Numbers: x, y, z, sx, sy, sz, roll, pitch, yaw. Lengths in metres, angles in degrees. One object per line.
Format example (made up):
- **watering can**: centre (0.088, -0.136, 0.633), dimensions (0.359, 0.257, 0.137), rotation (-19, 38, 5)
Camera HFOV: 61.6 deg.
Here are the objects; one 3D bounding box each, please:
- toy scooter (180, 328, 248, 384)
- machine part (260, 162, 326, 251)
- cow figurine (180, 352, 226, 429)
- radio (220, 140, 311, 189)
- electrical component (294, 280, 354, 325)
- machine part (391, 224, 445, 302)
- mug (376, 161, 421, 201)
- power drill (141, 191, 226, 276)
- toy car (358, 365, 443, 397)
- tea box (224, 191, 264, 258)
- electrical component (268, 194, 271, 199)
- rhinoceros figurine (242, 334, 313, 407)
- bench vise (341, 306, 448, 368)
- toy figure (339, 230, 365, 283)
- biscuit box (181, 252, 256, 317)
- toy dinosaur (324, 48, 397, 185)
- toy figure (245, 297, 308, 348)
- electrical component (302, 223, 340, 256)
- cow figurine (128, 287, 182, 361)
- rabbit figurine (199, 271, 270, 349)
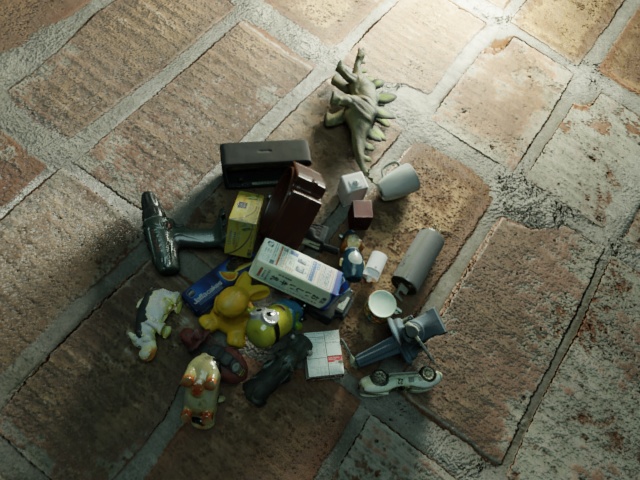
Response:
- **toy scooter**: centre (-0.237, 0.248, 1.192), dimensions (0.184, 0.135, 0.075), rotation (34, 64, 6)
- **machine part**: centre (-0.072, -0.079, 1.312), dimensions (0.087, 0.201, 0.201), rotation (25, 18, -17)
- **cow figurine**: centre (-0.248, 0.324, 1.136), dimensions (0.086, 0.194, 0.127), rotation (7, 29, -1)
- **radio**: centre (-0.145, -0.197, 1.415), dimensions (0.230, 0.131, 0.073), rotation (-4, 66, -11)
- **electrical component**: centre (0.013, 0.139, 1.324), dimensions (0.134, 0.058, 0.115), rotation (30, 66, 5)
- **machine part**: centre (0.254, 0.054, 1.390), dimensions (0.079, 0.079, 0.243), rotation (33, 65, 7)
- **mug**: centre (0.206, -0.163, 1.483), dimensions (0.107, 0.080, 0.109), rotation (-28, 77, -9)
- **power drill**: centre (-0.335, -0.032, 1.339), dimensions (0.207, 0.086, 0.232), rotation (-5, 68, -15)
- **toy car**: centre (0.188, 0.332, 1.252), dimensions (0.202, 0.073, 0.056), rotation (-2, 62, -9)
- **tea box**: centre (-0.184, -0.041, 1.313), dimensions (0.068, 0.098, 0.170), rotation (11, 26, -6)
- **electrical component**: centre (-0.090, -0.115, 1.440), dimensions (0.094, 0.021, 0.063), rotation (-18, 59, -17)
- **rhinoceros figurine**: centre (-0.096, 0.288, 1.209), dimensions (0.073, 0.112, 0.190), rotation (42, 67, 14)
- **bench vise**: centre (0.175, 0.240, 1.240), dimensions (0.241, 0.223, 0.129), rotation (-27, 85, 9)
- **toy figure**: centre (0.084, 0.035, 1.379), dimensions (0.064, 0.058, 0.154), rotation (28, 48, -36)
- **biscuit box**: centre (-0.237, 0.099, 1.302), dimensions (0.203, 0.059, 0.063), rotation (-39, 76, -22)
- **toy dinosaur**: centre (0.118, -0.371, 1.553), dimensions (0.199, 0.105, 0.471), rotation (10, 66, -6)
- **toy figure**: centre (-0.093, 0.183, 1.206), dimensions (0.082, 0.180, 0.089), rotation (-9, 91, 28)
- **electrical component**: centre (-0.003, -0.004, 1.379), dimensions (0.119, 0.074, 0.048), rotation (18, 66, 3)
- **cow figurine**: centre (-0.391, 0.189, 1.233), dimensions (0.098, 0.068, 0.167), rotation (18, 60, 6)
- **rabbit figurine**: centre (-0.188, 0.154, 1.224), dimensions (0.122, 0.173, 0.162), rotation (38, 70, 14)
